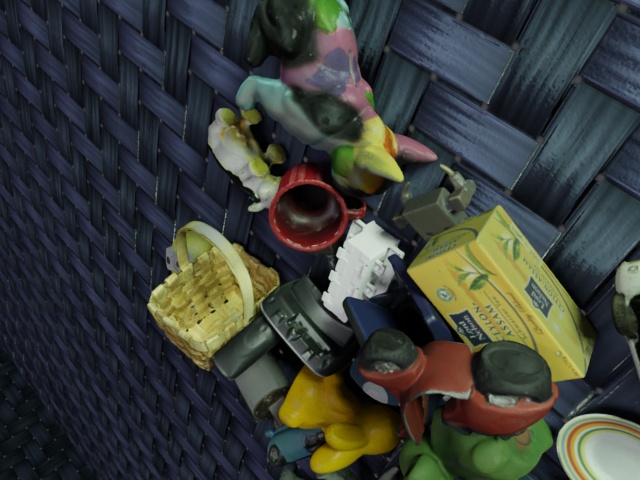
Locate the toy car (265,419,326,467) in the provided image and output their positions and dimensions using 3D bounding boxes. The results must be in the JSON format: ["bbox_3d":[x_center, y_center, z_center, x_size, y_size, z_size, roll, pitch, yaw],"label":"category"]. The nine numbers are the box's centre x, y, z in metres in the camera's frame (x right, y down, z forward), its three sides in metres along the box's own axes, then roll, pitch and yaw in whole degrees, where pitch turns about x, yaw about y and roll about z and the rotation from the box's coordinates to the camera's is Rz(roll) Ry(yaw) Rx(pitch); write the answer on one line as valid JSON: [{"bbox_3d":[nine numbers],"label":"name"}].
[{"bbox_3d":[-0.026,0.307,0.892,0.161,0.109,0.103,-41,61,40],"label":"toy car"}]

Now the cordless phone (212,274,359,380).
[{"bbox_3d":[-0.049,0.151,0.754,0.147,0.184,0.088,47,170,15],"label":"cordless phone"}]

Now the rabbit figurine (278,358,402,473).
[{"bbox_3d":[0.039,0.249,0.772,0.173,0.162,0.121,26,119,10],"label":"rabbit figurine"}]

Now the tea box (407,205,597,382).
[{"bbox_3d":[0.181,0.061,0.537,0.169,0.068,0.098,49,140,-6],"label":"tea box"}]

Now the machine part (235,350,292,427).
[{"bbox_3d":[-0.112,0.213,0.903,0.243,0.079,0.079,49,142,41],"label":"machine part"}]

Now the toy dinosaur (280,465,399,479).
[{"bbox_3d":[0.037,0.457,0.890,0.192,0.131,0.405,38,138,-20],"label":"toy dinosaur"}]

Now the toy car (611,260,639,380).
[{"bbox_3d":[0.313,0.108,0.465,0.074,0.056,0.201,-13,104,42],"label":"toy car"}]

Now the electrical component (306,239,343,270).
[{"bbox_3d":[-0.002,-0.002,0.744,0.063,0.021,0.094,-1,112,46],"label":"electrical component"}]

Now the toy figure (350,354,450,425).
[{"bbox_3d":[0.113,0.205,0.724,0.155,0.058,0.064,26,167,31],"label":"toy figure"}]

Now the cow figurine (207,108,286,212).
[{"bbox_3d":[-0.095,-0.096,0.749,0.098,0.068,0.167,-35,86,49],"label":"cow figurine"}]

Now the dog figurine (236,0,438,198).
[{"bbox_3d":[0.028,-0.150,0.571,0.219,0.108,0.191,37,132,19],"label":"dog figurine"}]

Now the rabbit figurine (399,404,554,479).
[{"bbox_3d":[0.159,0.250,0.615,0.121,0.159,0.170,48,126,1],"label":"rabbit figurine"}]

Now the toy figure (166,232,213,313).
[{"bbox_3d":[-0.223,0.067,0.966,0.082,0.089,0.179,0,127,13],"label":"toy figure"}]

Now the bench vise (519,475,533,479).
[{"bbox_3d":[0.200,0.348,0.571,0.224,0.240,0.128,-14,97,6],"label":"bench vise"}]

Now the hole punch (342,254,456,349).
[{"bbox_3d":[0.104,0.090,0.612,0.092,0.115,0.142,-50,40,19],"label":"hole punch"}]

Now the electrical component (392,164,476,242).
[{"bbox_3d":[0.129,-0.034,0.581,0.078,0.045,0.102,38,146,-18],"label":"electrical component"}]

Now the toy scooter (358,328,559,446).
[{"bbox_3d":[0.128,0.155,0.525,0.184,0.075,0.135,7,124,14],"label":"toy scooter"}]
